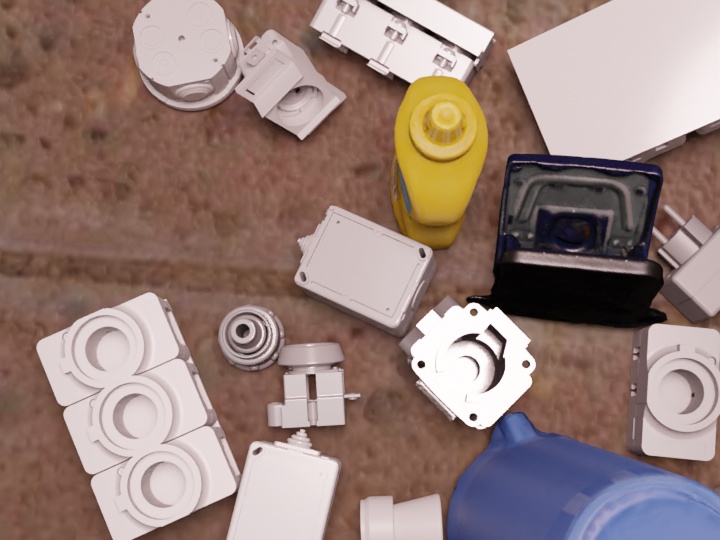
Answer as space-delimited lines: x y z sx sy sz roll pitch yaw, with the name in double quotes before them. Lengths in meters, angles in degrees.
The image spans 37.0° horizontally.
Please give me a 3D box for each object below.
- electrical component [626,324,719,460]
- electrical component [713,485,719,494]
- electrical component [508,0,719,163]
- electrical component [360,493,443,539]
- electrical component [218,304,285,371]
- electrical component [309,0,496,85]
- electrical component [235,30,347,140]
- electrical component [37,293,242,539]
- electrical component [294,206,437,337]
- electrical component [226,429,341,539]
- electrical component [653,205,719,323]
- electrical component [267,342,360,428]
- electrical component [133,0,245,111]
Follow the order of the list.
"electrical component" 0.219 0.085 0.751 0.050 0.055 0.089 5 82 2
"electrical component" 0.276 0.180 0.725 0.079 0.077 0.043 37 84 6
"electrical component" 0.215 -0.142 0.759 0.186 0.060 0.105 -23 82 16
"electrical component" 0.029 0.179 0.746 0.055 0.045 0.045 -2 82 1
"electrical component" -0.079 0.046 0.758 0.048 0.062 0.048 0 81 1
"electrical component" 0.030 -0.172 0.784 0.121 0.079 0.063 30 99 5
"electrical component" -0.054 -0.136 0.780 0.042 0.081 0.063 -42 54 18
"electrical component" -0.152 0.102 0.752 0.089 0.061 0.150 -24 82 -2
"electrical component" 0.000 0.000 0.768 0.096 0.061 0.061 24 83 13
"electrical component" -0.050 0.157 0.742 0.062 0.061 0.096 13 82 3
"electrical component" 0.239 -0.013 0.769 0.066 0.047 0.077 -44 83 -5
"electrical component" -0.034 0.080 0.762 0.066 0.048 0.055 -3 89 1
"electrical component" -0.128 -0.162 0.796 0.080 0.051 0.080 0 82 1
